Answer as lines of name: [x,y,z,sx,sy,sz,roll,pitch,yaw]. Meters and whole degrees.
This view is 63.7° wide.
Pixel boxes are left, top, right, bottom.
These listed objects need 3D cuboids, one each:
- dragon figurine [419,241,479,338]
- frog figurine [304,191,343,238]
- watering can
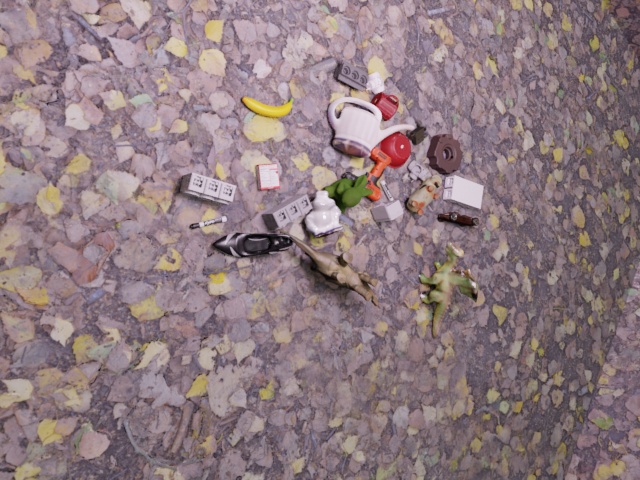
dragon figurine: [0.540,0.208,2.114,0.123,0.242,0.410,-7,91,-37]
frog figurine: [0.006,-0.094,1.861,0.137,0.122,0.160,-19,82,10]
watering can: [0.184,-0.413,1.961,0.347,0.103,0.227,19,78,-10]
